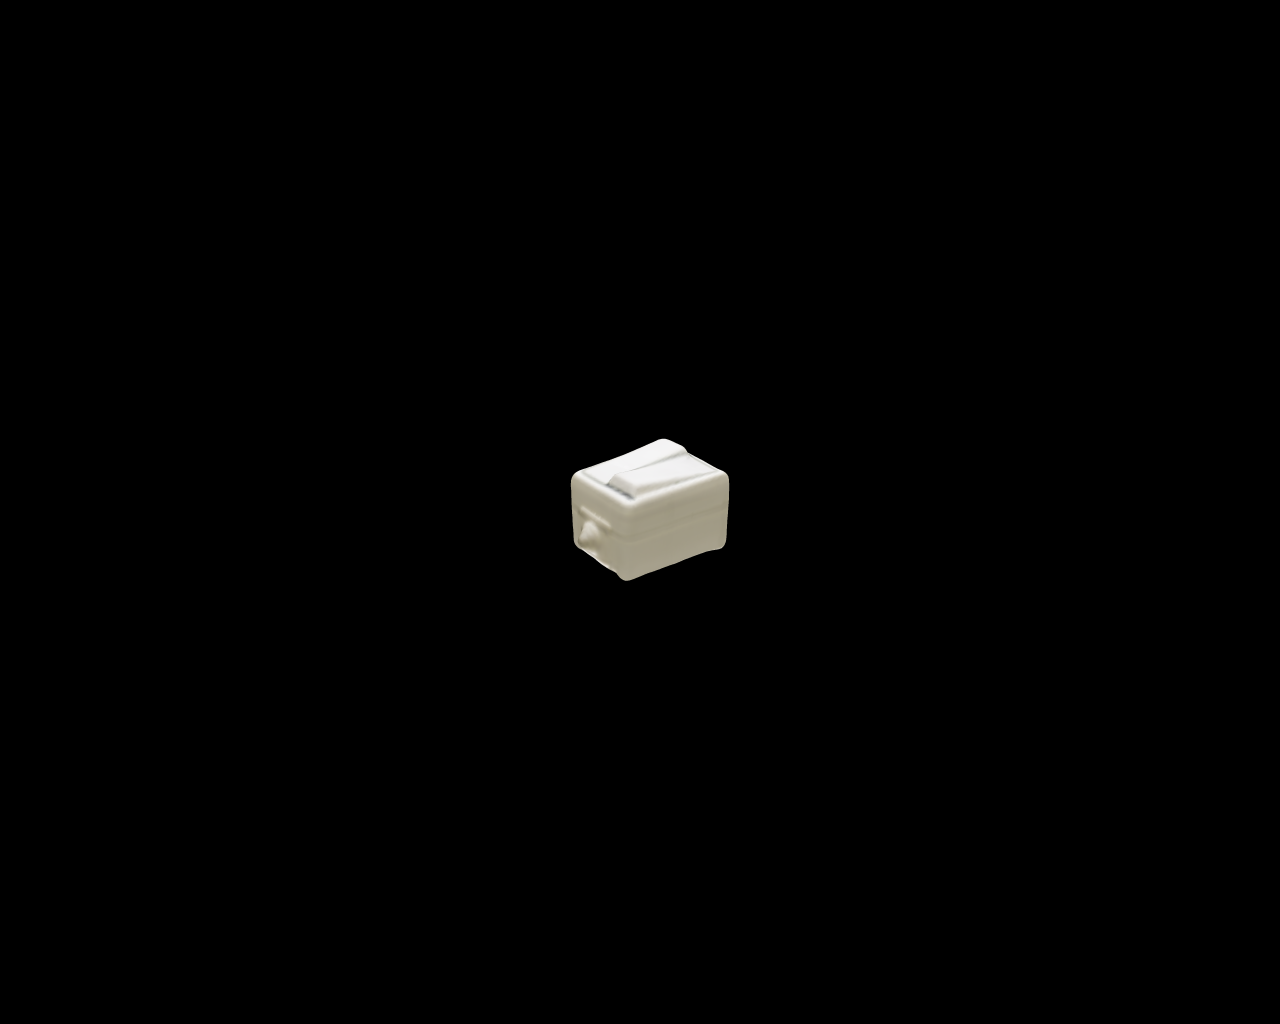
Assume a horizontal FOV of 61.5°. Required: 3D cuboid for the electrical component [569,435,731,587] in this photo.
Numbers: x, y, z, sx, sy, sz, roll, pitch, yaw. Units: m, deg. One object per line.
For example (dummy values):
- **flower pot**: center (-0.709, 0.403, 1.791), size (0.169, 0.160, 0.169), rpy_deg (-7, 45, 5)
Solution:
- **electrical component**: center (0.001, -0.003, 0.650), size (0.096, 0.061, 0.062), rpy_deg (-18, 32, -31)
